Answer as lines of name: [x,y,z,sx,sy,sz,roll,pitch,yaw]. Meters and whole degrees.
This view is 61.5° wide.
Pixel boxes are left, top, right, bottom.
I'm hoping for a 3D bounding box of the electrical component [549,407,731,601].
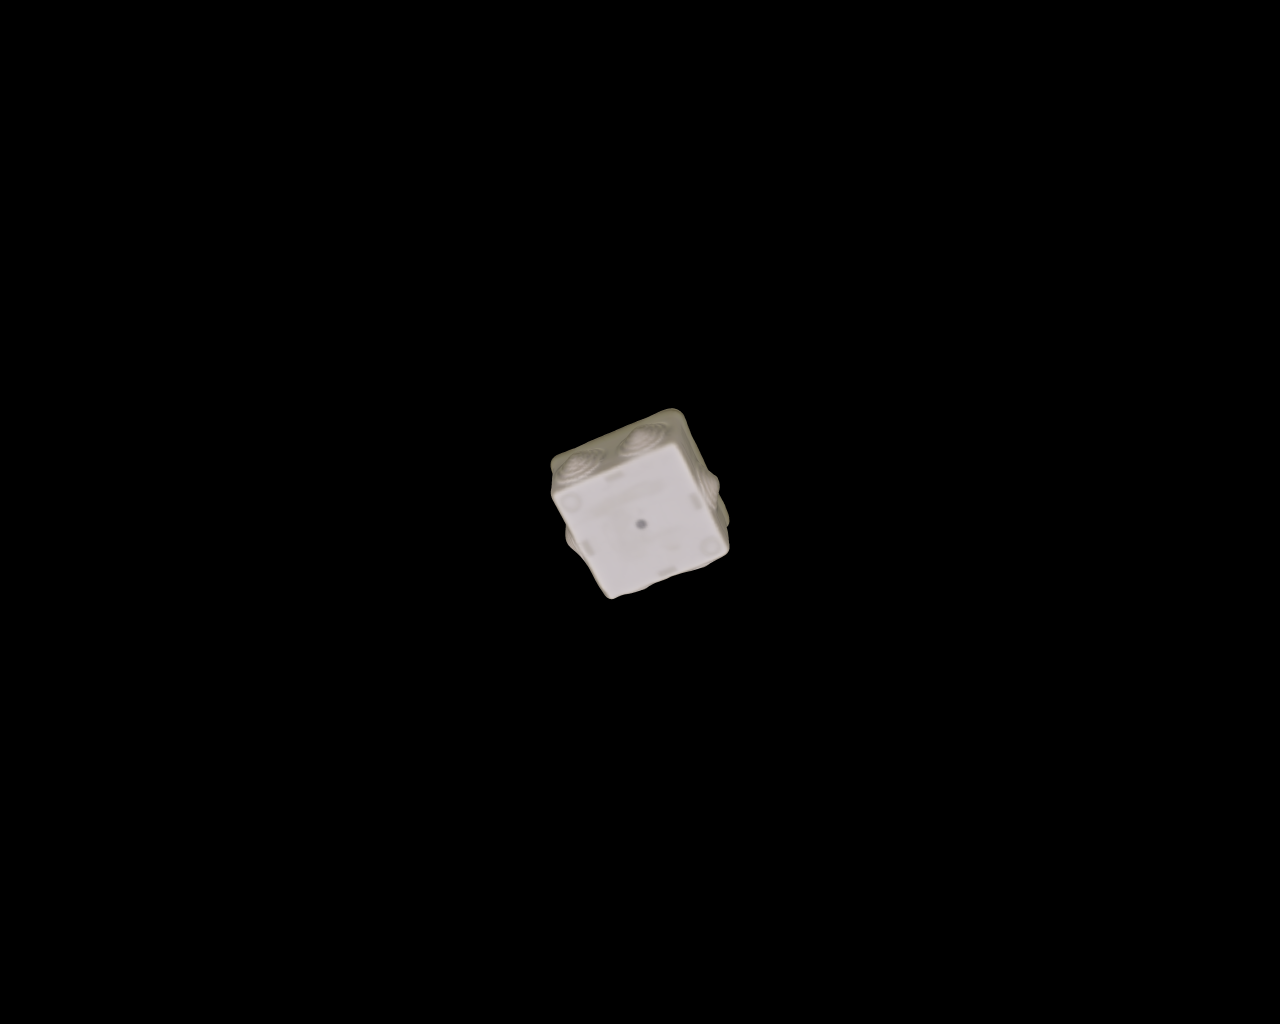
electrical component: [0.001,-0.003,0.650,0.100,0.099,0.048,-22,25,10]
